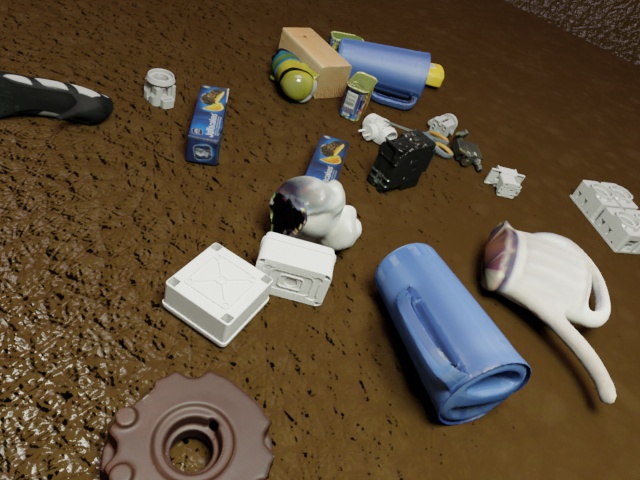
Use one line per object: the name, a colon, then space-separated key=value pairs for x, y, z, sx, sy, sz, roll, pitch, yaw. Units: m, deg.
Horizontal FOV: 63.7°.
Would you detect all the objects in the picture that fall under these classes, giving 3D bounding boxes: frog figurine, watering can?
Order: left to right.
frog figurine: x=0.003 y=-0.042 z=0.837 sx=0.160 sy=0.125 sz=0.134 roll=-3 pitch=-40 yaw=-37
watering can: x=0.380 y=0.088 z=0.861 sx=0.224 sy=0.101 sz=0.356 roll=21 pitch=40 yaw=4
